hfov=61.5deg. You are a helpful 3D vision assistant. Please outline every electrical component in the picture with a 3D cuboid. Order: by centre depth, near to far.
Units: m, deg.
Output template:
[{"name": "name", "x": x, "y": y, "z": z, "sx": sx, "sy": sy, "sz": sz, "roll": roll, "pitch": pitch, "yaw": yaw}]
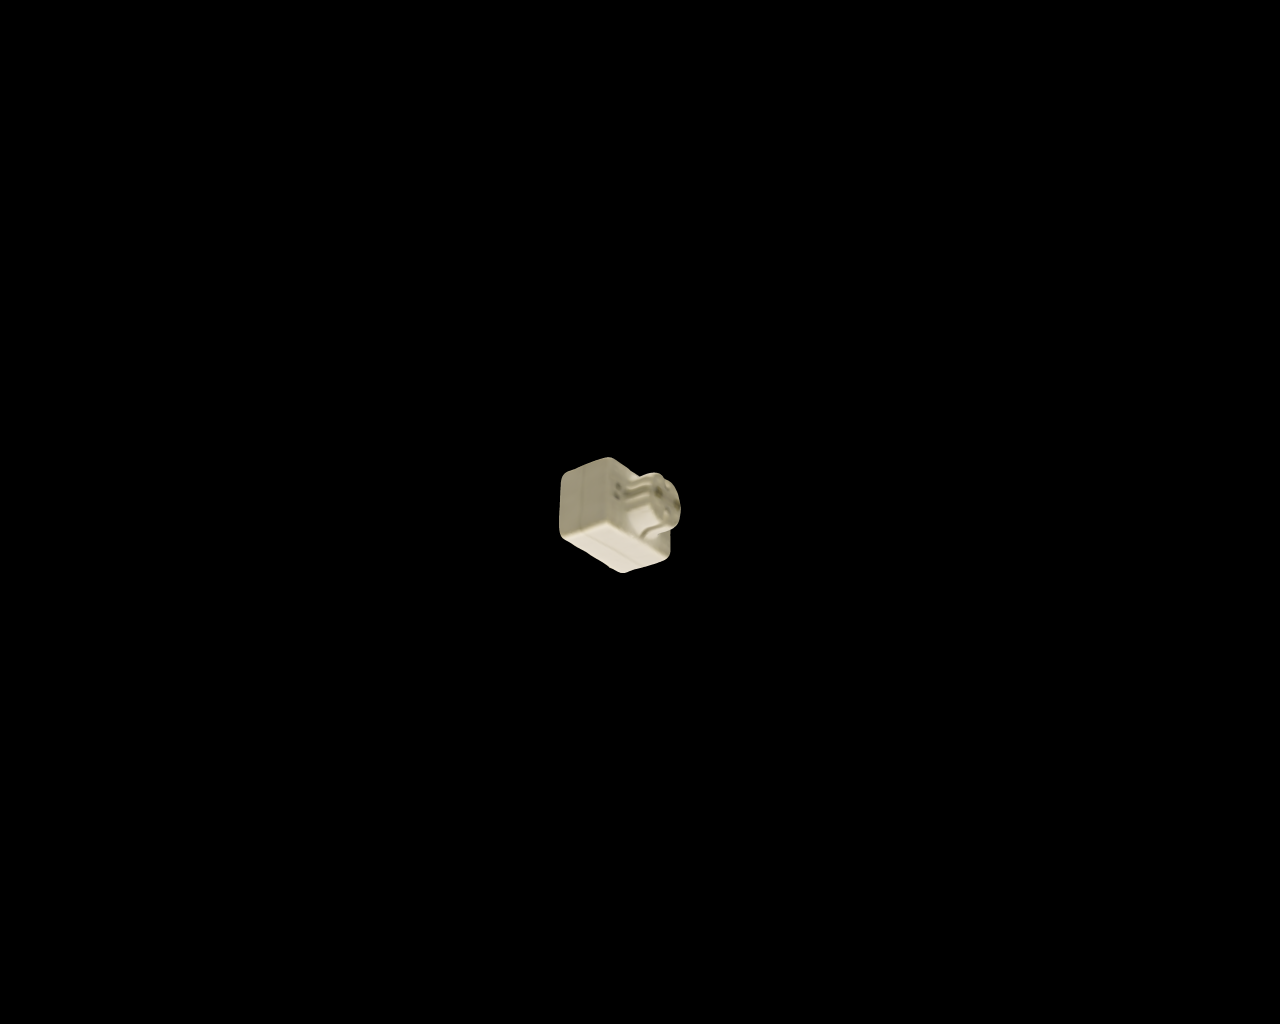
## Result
[{"name": "electrical component", "x": 0.001, "y": -0.003, "z": 0.650, "sx": 0.076, "sy": 0.047, "sz": 0.065, "roll": -19, "pitch": -34, "yaw": 31}]
